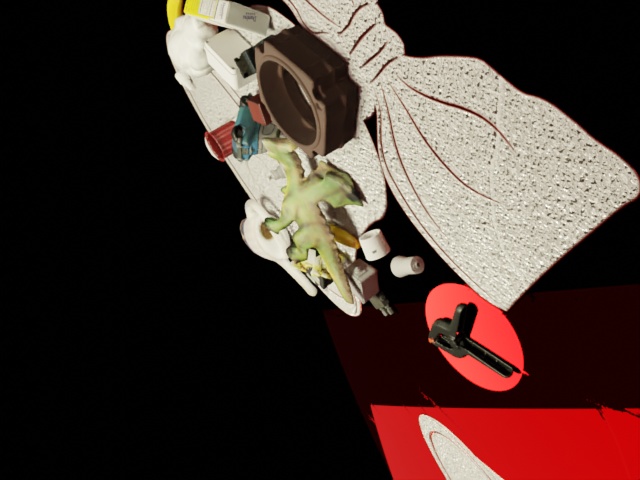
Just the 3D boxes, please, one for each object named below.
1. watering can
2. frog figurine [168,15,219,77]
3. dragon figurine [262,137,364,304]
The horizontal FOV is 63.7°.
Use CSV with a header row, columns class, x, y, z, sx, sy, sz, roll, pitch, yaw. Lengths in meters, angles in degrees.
class,x,y,z,sx,sy,sz,roll,pitch,yaw
watering can,-0.140,0.026,1.602,0.345,0.105,0.224,59,160,-10
frog figurine,-0.290,-0.453,1.180,0.159,0.123,0.137,163,92,-80
dragon figurine,0.003,-0.057,1.133,0.411,0.124,0.238,51,142,2
